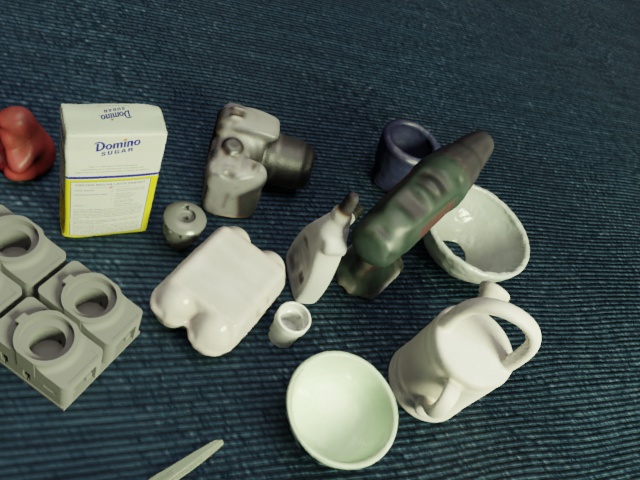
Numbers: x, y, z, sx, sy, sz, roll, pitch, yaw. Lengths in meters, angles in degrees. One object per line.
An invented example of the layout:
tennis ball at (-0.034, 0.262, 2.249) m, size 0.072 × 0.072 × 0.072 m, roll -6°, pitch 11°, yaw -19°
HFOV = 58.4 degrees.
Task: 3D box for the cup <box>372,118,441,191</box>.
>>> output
cup at (0.130, -0.115, 0.856) m, size 0.118 × 0.095 × 0.091 m, roll 13°, pitch 52°, yaw -17°

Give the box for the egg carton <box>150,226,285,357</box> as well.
egg carton at (-0.108, 0.054, 0.635) m, size 0.107 × 0.069 × 0.150 m, roll 36°, pitch 49°, yaw 2°

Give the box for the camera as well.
camera at (-0.076, -0.106, 0.746) m, size 0.137 × 0.100 × 0.143 m, roll 13°, pitch 52°, yaw -17°

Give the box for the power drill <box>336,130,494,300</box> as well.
power drill at (0.103, -0.023, 0.700) m, size 0.075 × 0.208 × 0.230 m, roll 43°, pitch 50°, yaw 9°

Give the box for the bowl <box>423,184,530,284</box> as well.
bowl at (0.210, 0.001, 0.823) m, size 0.168 × 0.074 × 0.167 m, roll 13°, pitch 52°, yaw -17°

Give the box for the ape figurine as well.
ape figurine at (-0.333, -0.112, 0.633) m, size 0.076 × 0.092 × 0.077 m, roll 2°, pitch 56°, yaw -24°

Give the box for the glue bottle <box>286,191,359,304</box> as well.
glue bottle at (0.006, 0.002, 0.659) m, size 0.037 × 0.173 × 0.078 m, roll 3°, pitch 55°, yaw -23°

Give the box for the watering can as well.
watering can at (0.163, 0.117, 0.636) m, size 0.101 × 0.194 × 0.173 m, roll 18°, pitch 50°, yaw -12°
